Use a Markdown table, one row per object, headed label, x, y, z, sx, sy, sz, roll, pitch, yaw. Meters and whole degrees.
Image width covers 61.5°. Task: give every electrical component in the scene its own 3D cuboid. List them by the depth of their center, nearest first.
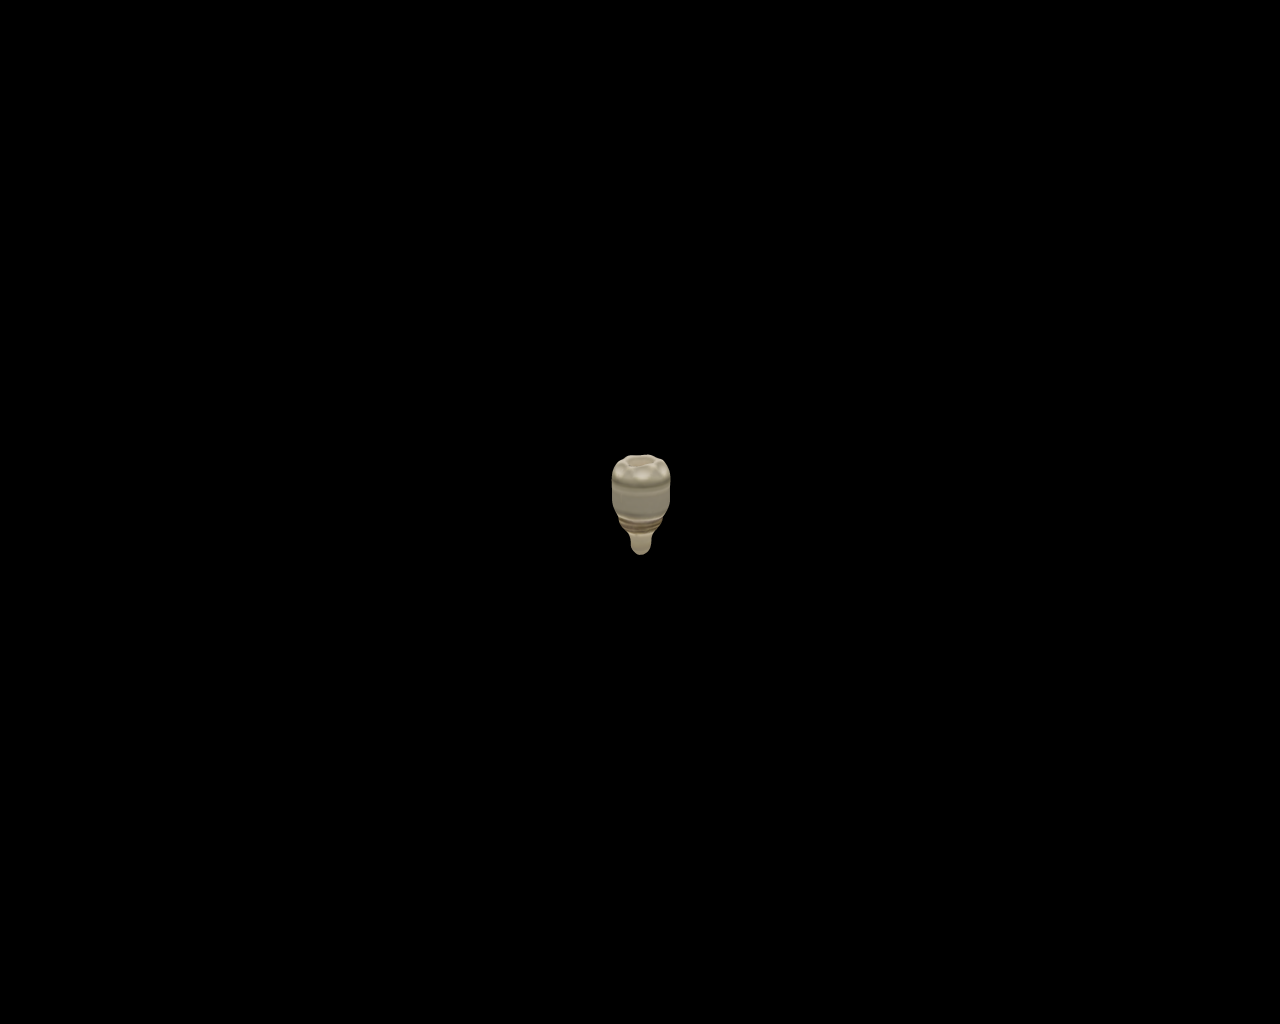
| label | x | y | z | sx | sy | sz | roll | pitch | yaw |
| --- | --- | --- | --- | --- | --- | --- | --- | --- | --- |
| electrical component | 0.001 | -0.003 | 0.650 | 0.035 | 0.061 | 0.035 | 0 | 19 | 0 |
